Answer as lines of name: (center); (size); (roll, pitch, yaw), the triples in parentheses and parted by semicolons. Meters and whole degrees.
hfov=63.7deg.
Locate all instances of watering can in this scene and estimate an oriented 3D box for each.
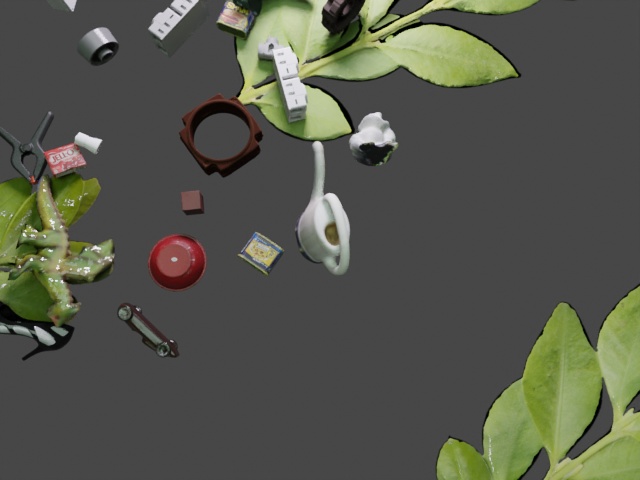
watering can: (0.004, -0.069, 1.378); (0.104, 0.221, 0.351); (-8, 78, -24)

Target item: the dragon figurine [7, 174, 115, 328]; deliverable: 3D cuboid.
dragon figurine: (-0.678, 0.024, 1.381); (0.242, 0.120, 0.418); (13, 66, -20)

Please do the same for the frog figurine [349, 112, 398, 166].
frog figurine: (0.150, -0.295, 1.505); (0.137, 0.120, 0.163); (-15, 45, 2)
